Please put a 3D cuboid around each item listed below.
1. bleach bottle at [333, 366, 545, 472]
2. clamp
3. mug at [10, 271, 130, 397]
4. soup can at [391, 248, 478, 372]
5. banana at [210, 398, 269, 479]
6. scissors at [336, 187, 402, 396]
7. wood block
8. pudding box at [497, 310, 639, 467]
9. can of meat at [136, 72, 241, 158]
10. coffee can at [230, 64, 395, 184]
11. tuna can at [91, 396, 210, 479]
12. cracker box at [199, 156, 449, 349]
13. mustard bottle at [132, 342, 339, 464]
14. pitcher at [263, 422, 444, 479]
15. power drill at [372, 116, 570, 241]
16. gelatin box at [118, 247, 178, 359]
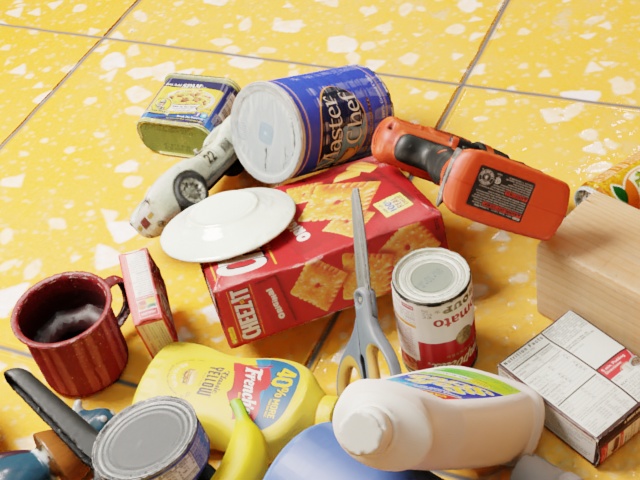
[{"bbox_3d":[0.082,0.130,0.756,0.103,0.250,0.068,16,92,24],"label":"bleach bottle"},{"bbox_3d":[-0.176,0.198,0.845,0.210,0.036,0.164,15,58,-1],"label":"clamp"},{"bbox_3d":[-0.217,0.081,0.981,0.093,0.081,0.117,22,53,31],"label":"mug"},{"bbox_3d":[0.099,0.064,0.913,0.068,0.102,0.068,-6,43,6],"label":"soup can"},{"bbox_3d":[-0.097,0.205,0.802,0.070,0.037,0.197,19,49,35],"label":"banana"},{"bbox_3d":[0.030,0.065,0.906,0.016,0.096,0.202,2,63,-31],"label":"scissors"},{"bbox_3d":[0.291,0.052,0.892,0.090,0.090,0.206,-38,49,-26],"label":"wood block"},{"bbox_3d":[0.215,0.119,0.877,0.090,0.039,0.114,-33,45,-20],"label":"pudding box"},{"bbox_3d":[-0.147,-0.141,1.216,0.102,0.057,0.083,9,49,21],"label":"can of meat"},{"bbox_3d":[-0.007,-0.121,1.095,0.103,0.103,0.140,30,33,35],"label":"coffee can"},{"bbox_3d":[-0.127,0.160,0.811,0.086,0.033,0.086,-15,34,10],"label":"tuna can"},{"bbox_3d":[-0.007,0.001,1.000,0.213,0.072,0.164,-18,28,-7],"label":"cracker box"},{"bbox_3d":[-0.057,0.141,0.900,0.192,0.058,0.096,7,41,19],"label":"mustard bottle"},{"bbox_3d":[0.063,0.231,0.732,0.243,0.149,0.145,26,100,38],"label":"pitcher"},{"bbox_3d":[0.149,-0.052,0.947,0.184,0.057,0.188,16,10,-15],"label":"power drill"},{"bbox_3d":[-0.154,0.059,0.972,0.030,0.089,0.073,-16,63,-3],"label":"gelatin box"}]
